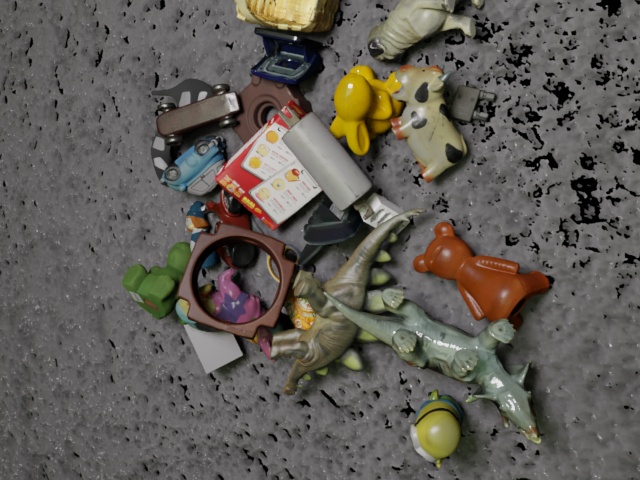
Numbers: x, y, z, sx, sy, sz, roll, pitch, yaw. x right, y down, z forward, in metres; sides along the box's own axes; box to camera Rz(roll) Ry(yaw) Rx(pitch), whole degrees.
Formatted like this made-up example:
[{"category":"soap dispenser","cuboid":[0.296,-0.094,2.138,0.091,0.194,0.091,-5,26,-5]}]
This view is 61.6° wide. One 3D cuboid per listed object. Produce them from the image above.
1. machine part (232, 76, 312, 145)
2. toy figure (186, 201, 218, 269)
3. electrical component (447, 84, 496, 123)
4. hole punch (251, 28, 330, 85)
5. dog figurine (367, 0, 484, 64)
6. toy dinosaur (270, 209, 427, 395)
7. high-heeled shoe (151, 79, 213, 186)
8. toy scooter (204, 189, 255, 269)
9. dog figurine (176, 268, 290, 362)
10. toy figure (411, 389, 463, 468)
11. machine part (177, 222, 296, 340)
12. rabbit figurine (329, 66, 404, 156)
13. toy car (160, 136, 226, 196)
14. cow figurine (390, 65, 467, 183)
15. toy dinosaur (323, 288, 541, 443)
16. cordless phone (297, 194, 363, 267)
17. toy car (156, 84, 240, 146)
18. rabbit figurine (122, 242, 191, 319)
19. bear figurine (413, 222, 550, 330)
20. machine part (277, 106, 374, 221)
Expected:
[{"category":"machine part","cuboid":[-0.103,-0.253,1.111,0.180,0.056,0.179,4,99,27]},{"category":"toy figure","cuboid":[-0.270,-0.013,1.218,0.064,0.058,0.154,-17,88,30]},{"category":"electrical component","cuboid":[0.257,-0.242,0.948,0.094,0.021,0.063,21,104,24]},{"category":"hole punch","cuboid":[-0.064,-0.356,1.047,0.142,0.116,0.092,17,112,22]},{"category":"dog figurine","cuboid":[0.171,-0.410,0.942,0.191,0.121,0.172,-1,61,44]},{"category":"toy dinosaur","cuboid":[0.039,0.126,1.023,0.198,0.105,0.470,21,112,-9]},{"category":"high-heeled shoe","cuboid":[-0.307,-0.241,1.225,0.145,0.086,0.248,2,117,-4]},{"category":"toy scooter","cuboid":[-0.205,-0.030,1.173,0.135,0.075,0.183,15,116,47]},{"category":"dog figurine","cuboid":[-0.175,0.177,1.139,0.191,0.108,0.219,-33,85,-14]},{"category":"toy figure","cuboid":[0.210,0.317,0.943,0.082,0.180,0.089,34,107,18]},{"category":"machine part","cuboid":[-0.161,0.081,1.056,0.201,0.087,0.201,18,79,-3]},{"category":"rabbit figurine","cuboid":[0.069,-0.242,0.961,0.122,0.173,0.162,31,104,17]},{"category":"toy car","cuboid":[-0.263,-0.153,1.186,0.162,0.109,0.103,-34,103,14]},{"category":"cow figurine","cuboid":[0.187,-0.210,0.922,0.127,0.085,0.194,-30,112,15]},{"category":"toy dinosaur","cuboid":[0.204,0.189,0.934,0.405,0.192,0.131,23,63,27]},{"category":"cordless phone","cuboid":[-0.002,-0.003,1.038,0.089,0.147,0.184,37,118,-5]},{"category":"toy car","cuboid":[-0.255,-0.262,1.130,0.202,0.053,0.089,-14,89,19]},{"category":"rabbit figurine","cuboid":[-0.330,0.089,1.221,0.121,0.170,0.158,11,142,28]},{"category":"bear figurine","cuboid":[0.273,0.061,0.937,0.196,0.132,0.120,40,111,37]},{"category":"machine part","cuboid":[0.014,-0.137,0.945,0.079,0.079,0.243,-39,94,25]}]
